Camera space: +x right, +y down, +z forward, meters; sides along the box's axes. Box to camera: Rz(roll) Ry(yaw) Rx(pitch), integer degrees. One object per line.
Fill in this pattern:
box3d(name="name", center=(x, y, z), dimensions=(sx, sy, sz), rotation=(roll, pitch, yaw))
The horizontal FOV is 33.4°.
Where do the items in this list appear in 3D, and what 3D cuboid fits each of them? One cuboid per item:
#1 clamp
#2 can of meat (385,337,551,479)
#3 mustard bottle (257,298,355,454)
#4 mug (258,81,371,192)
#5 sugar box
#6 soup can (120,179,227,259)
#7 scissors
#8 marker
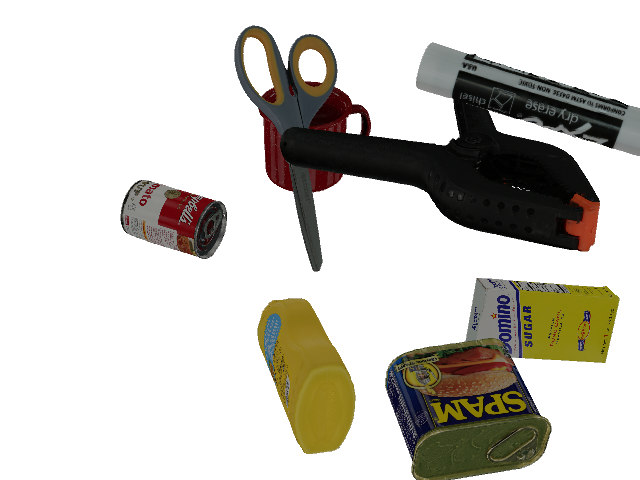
box3d(name="clamp", center=(0.083, -0.046, 0.670), dimensions=(0.164, 0.036, 0.210), rotation=(-17, 34, -23))
box3d(name="can of meat", center=(0.105, 0.122, 0.784), dimensions=(0.102, 0.057, 0.084), rotation=(-6, 41, -12))
box3d(name="mustard bottle", center=(-0.021, 0.110, 1.018), dimensions=(0.058, 0.096, 0.192), rotation=(-6, 28, -15))
box3d(name="mug", center=(-0.004, -0.105, 1.075), dimensions=(0.117, 0.081, 0.093), rotation=(-14, 40, -18))
box3d(name="sugar box", center=(0.277, 0.101, 1.338), dimensions=(0.176, 0.093, 0.048), rotation=(3, 18, -11))
box3d(name="soup can", center=(-0.167, -0.025, 1.214), dimensions=(0.102, 0.068, 0.068), rotation=(17, 6, 21))
box3d(name="scissors", center=(-0.006, -0.083, 0.862), dimensions=(0.096, 0.202, 0.016), rotation=(-23, -2, -27))
box3d(name="marker", center=(0.096, -0.049, 0.405), dimensions=(0.121, 0.020, 0.020), rotation=(19, 4, 12))
